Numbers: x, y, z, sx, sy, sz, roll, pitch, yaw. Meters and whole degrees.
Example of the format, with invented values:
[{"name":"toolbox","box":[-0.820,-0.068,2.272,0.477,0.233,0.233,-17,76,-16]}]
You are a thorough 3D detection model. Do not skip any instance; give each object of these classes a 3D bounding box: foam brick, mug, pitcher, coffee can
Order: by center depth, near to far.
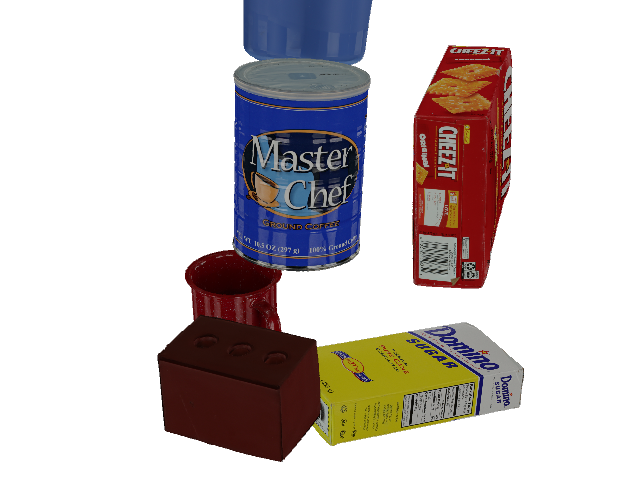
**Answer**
[{"name":"foam brick","box":[-0.045,0.083,0.604,0.078,0.051,0.052,10,27,21]},{"name":"coffee can","box":[-0.016,-0.061,0.824,0.103,0.140,0.103,2,23,-1]},{"name":"pitcher","box":[0.000,-0.271,0.897,0.145,0.243,0.149,7,18,7]},{"name":"mug","box":[-0.075,0.070,1.033,0.093,0.081,0.117,-22,35,-35]}]

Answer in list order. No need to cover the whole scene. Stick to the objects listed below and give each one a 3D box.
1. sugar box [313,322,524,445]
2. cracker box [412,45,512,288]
[{"name":"sugar box","box":[0.069,0.115,0.884,0.176,0.048,0.093,-10,26,-22]},{"name":"cracker box","box":[0.137,-0.075,1.000,0.072,0.164,0.213,4,27,14]}]
